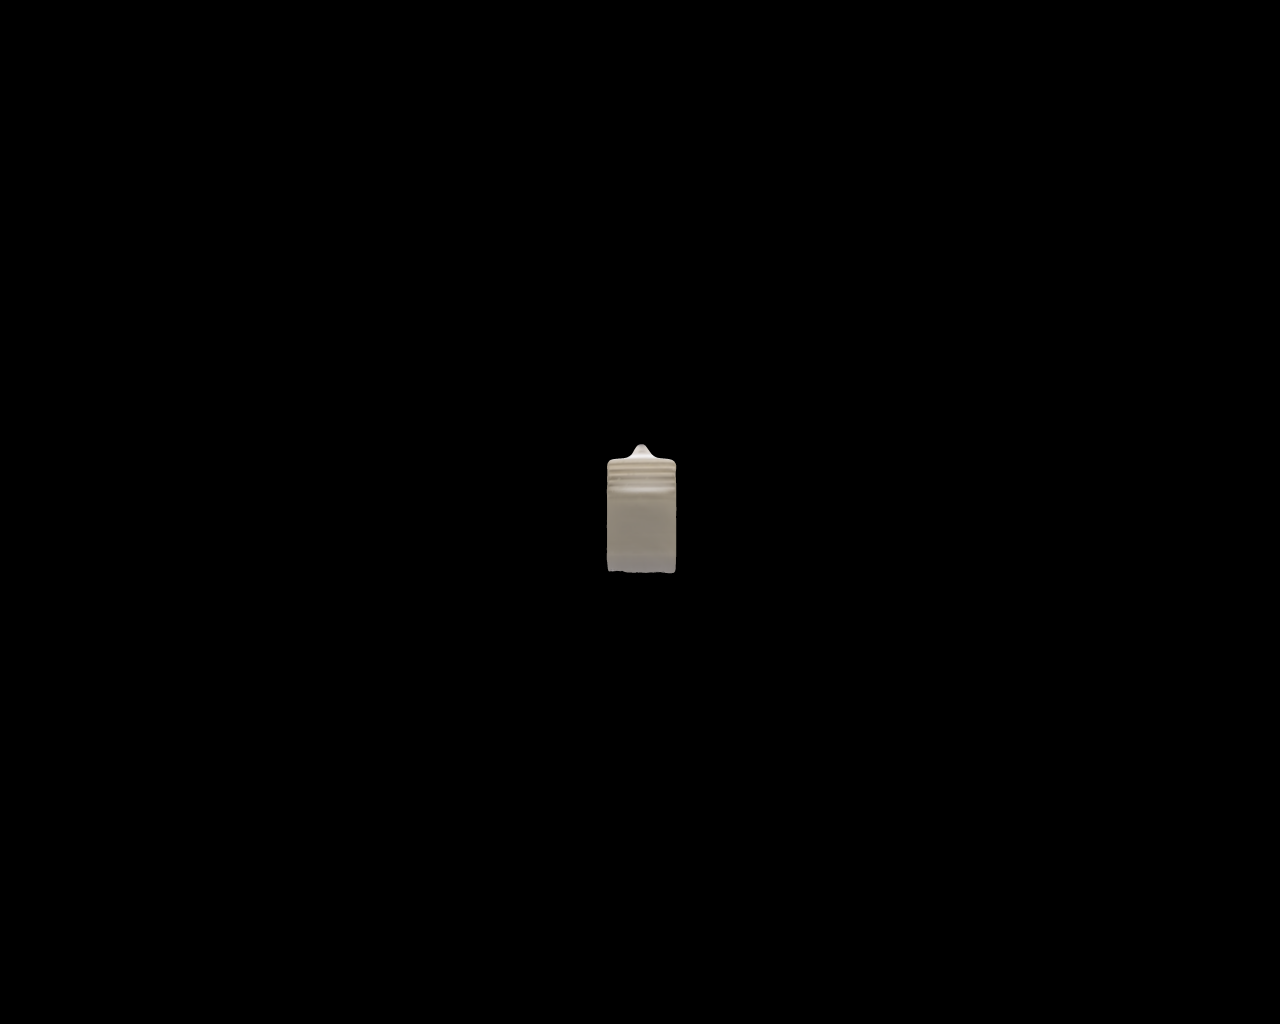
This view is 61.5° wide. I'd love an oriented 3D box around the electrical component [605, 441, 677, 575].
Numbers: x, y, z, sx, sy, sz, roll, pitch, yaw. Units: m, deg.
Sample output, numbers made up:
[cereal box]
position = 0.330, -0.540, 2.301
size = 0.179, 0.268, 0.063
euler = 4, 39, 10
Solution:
[electrical component]
position = 0.001, -0.003, 0.650
size = 0.043, 0.081, 0.043
euler = 0, -2, 0
